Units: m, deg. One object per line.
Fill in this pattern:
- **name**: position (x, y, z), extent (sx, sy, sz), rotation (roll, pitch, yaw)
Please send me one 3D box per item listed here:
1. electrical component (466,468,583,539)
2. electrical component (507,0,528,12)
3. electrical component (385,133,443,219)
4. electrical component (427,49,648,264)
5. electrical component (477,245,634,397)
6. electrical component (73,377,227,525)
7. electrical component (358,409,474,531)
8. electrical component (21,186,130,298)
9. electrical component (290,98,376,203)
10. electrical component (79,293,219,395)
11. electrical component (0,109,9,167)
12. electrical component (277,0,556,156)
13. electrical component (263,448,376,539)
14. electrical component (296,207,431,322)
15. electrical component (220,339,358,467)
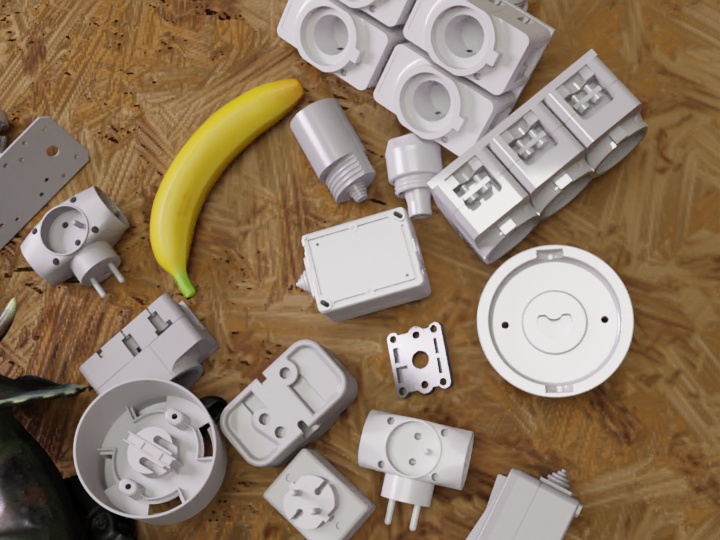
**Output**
- **electrical component**: position (0.114, 0.179, 0.755), extent (0.061, 0.061, 0.096), rotation (26, 85, 14)
- **electrical component**: position (0.109, -0.207, 0.829), extent (0.043, 0.062, 0.043), rotation (5, 50, -6)
- **electrical component**: position (0.043, -0.071, 0.828), extent (0.043, 0.043, 0.062), rotation (-8, 79, 9)
- **electrical component**: position (0.131, -0.077, 0.788), extent (0.150, 0.089, 0.061), rotation (-39, 75, 1)
- **electrical component**: position (0.141, 0.040, 0.778), extent (0.108, 0.060, 0.108), rotation (-2, 78, 10)
- **electrical component**: position (-0.147, 0.133, 0.775), extent (0.099, 0.064, 0.099), rotation (-6, 63, 11)
- **electrical component**: position (0.037, 0.149, 0.785), extent (0.077, 0.044, 0.079), rotation (11, 82, 12)
- **electrical component**: position (-0.219, -0.014, 0.865), extent (0.077, 0.044, 0.079), rotation (-39, 75, 1)
- **electrical component**: position (-0.017, -0.089, 0.842), extent (0.043, 0.043, 0.081), rotation (-30, 75, 4)
- **electrical component**: position (-0.160, 0.071, 0.834), extent (0.089, 0.050, 0.055), rotation (-41, 75, 1)
- **electrical component**: position (-0.326, -0.108, 0.896), extent (0.078, 0.058, 0.057), rotation (7, 80, 2)
- **electrical component**: position (0.036, -0.180, 0.817), extent (0.186, 0.060, 0.105), rotation (36, 120, 15)
- **electrical component**: position (-0.033, 0.167, 0.778), extent (0.066, 0.076, 0.047), rotation (41, 88, 15)
- **electrical component**: position (0.000, 0.000, 0.812), extent (0.096, 0.061, 0.061), rotation (-16, 76, 7)
- **electrical component**: position (-0.051, 0.101, 0.803), extent (0.095, 0.059, 0.053), rotation (-43, 75, 0)
